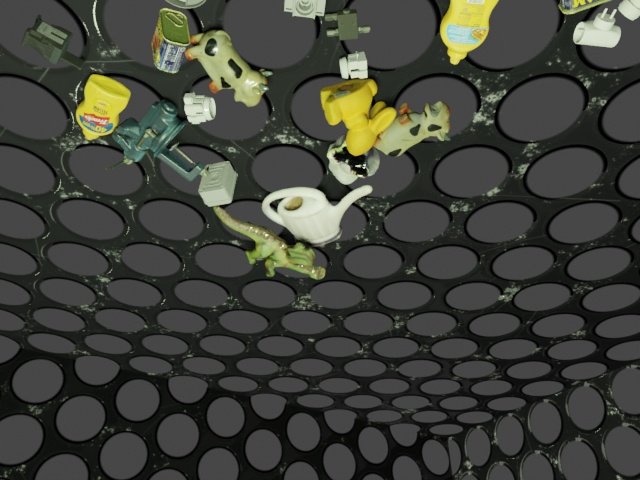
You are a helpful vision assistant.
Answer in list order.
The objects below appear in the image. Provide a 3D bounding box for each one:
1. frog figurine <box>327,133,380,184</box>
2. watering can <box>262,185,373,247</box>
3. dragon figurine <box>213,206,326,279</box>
[{"bbox_3d":[0.086,-0.207,1.342,0.137,0.123,0.159,12,-3,5],"label":"frog figurine"},{"bbox_3d":[0.004,-0.074,1.475,0.347,0.106,0.220,-2,-37,23],"label":"watering can"},{"bbox_3d":[-0.117,0.016,1.533,0.242,0.124,0.403,-1,-30,37],"label":"dragon figurine"}]
